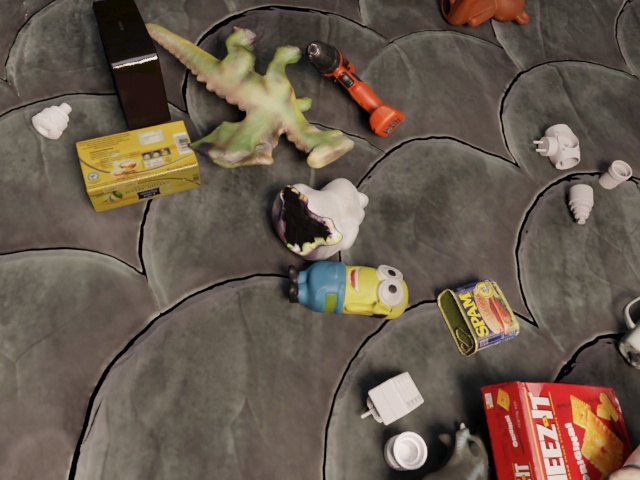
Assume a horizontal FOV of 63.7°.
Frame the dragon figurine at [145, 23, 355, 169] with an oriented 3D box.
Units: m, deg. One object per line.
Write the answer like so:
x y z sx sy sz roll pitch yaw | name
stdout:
-0.138 -0.226 0.856 0.410 0.119 0.248 16 54 -2 | dragon figurine

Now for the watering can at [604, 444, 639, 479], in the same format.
0.445 0.354 0.618 0.226 0.103 0.348 -12 88 -34 | watering can

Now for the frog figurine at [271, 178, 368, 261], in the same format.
0.003 -0.042 0.830 0.138 0.120 0.161 28 26 14 | frog figurine
